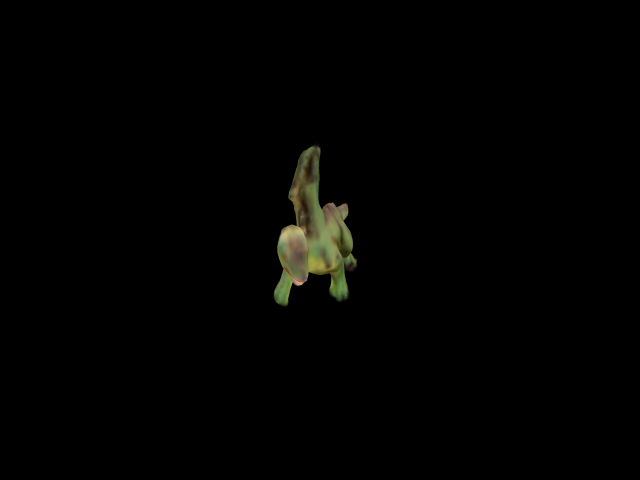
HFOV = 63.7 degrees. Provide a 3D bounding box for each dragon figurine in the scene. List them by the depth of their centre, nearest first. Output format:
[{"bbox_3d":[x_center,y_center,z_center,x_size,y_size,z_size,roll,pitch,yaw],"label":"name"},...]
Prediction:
[{"bbox_3d":[0.003,-0.043,0.850,0.122,0.237,0.420,6,34,9],"label":"dragon figurine"}]
